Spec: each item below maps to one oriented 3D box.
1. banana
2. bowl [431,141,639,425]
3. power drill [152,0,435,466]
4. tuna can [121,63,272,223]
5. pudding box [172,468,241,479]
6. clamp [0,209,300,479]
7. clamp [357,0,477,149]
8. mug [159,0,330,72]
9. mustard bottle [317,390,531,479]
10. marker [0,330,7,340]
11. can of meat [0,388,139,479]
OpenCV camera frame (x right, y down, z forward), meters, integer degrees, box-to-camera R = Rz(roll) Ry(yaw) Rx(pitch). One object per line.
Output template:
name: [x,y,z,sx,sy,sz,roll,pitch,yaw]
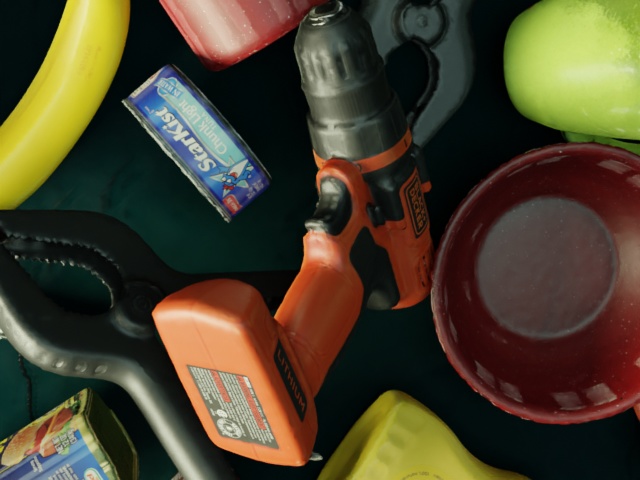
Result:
banana: [-0.150,-0.074,0.565,0.069,0.037,0.198,15,112,-50]
bowl: [0.139,0.021,0.619,0.162,0.055,0.162,-1,100,-4]
power drill: [-0.003,0.001,0.526,0.187,0.057,0.184,-53,136,-39]
tuna can: [-0.065,-0.052,0.568,0.033,0.086,0.086,-41,101,-3]
pudding box: [-0.087,0.179,0.590,0.039,0.090,0.113,40,90,-11]
clamp: [-0.090,0.037,0.568,0.210,0.036,0.164,34,50,-5]
clamp: [0.063,-0.128,0.601,0.120,0.039,0.171,-1,103,-2]
mug: [-0.039,-0.149,0.566,0.117,0.093,0.081,-45,110,-38]
mustard bottle: [0.092,0.178,0.633,0.191,0.058,0.096,35,89,-11]
marker: [-0.184,0.045,0.596,0.121,0.020,0.020,11,95,-10]
can of meat: [-0.145,0.128,0.571,0.084,0.102,0.057,-32,100,-5]
